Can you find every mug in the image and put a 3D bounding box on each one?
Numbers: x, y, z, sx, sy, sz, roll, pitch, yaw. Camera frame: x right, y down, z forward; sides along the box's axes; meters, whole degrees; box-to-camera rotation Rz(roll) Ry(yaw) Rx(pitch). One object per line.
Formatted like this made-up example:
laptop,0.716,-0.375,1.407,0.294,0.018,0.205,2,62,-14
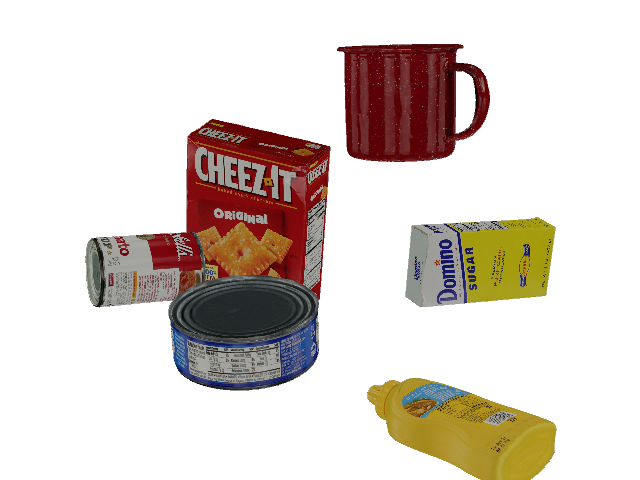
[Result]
mug,0.070,-0.102,0.785,0.117,0.081,0.093,5,13,30

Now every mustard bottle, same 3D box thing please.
mustard bottle,0.122,0.175,1.026,0.192,0.058,0.096,16,24,42

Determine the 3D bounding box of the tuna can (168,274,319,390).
tuna can,-0.043,0.052,0.612,0.086,0.034,0.086,-2,22,1

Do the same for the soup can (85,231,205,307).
soup can,-0.170,0.028,1.031,0.102,0.068,0.069,-4,1,-24

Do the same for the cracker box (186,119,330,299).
cracker box,-0.081,-0.024,1.308,0.164,0.214,0.072,15,30,20

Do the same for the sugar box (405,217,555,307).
sugar box,0.191,0.025,1.274,0.176,0.093,0.048,-5,20,-24
